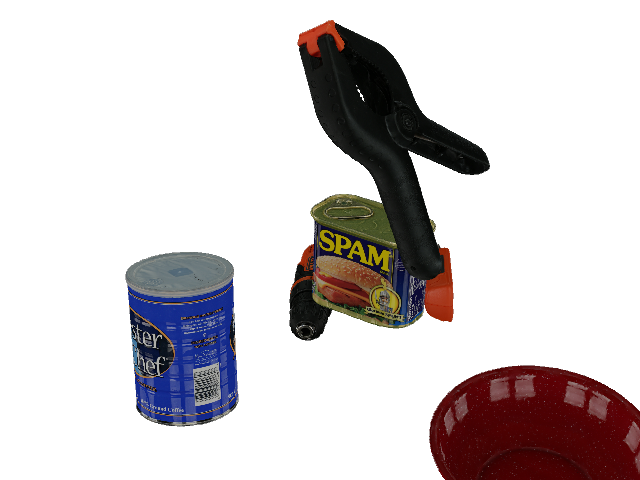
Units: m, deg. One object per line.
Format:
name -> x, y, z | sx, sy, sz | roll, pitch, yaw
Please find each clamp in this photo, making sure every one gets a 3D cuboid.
clamp -> 0.043, -0.059, 0.676 | 0.039, 0.120, 0.171 | -24, -54, 40

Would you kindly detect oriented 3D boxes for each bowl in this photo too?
bowl -> 0.158, 0.162, 0.768 | 0.162, 0.055, 0.162 | -1, 35, 0

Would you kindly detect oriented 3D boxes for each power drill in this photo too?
power drill -> 0.059, 0.058, 1.234 | 0.187, 0.057, 0.184 | 1, 28, 5

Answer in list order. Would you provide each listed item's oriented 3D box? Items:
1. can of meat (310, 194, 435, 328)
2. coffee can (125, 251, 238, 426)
can of meat -> 0.041, 0.018, 0.889 | 0.102, 0.084, 0.057 | 19, 32, 29
coffee can -> -0.133, 0.094, 1.036 | 0.103, 0.140, 0.103 | -1, 20, 0
